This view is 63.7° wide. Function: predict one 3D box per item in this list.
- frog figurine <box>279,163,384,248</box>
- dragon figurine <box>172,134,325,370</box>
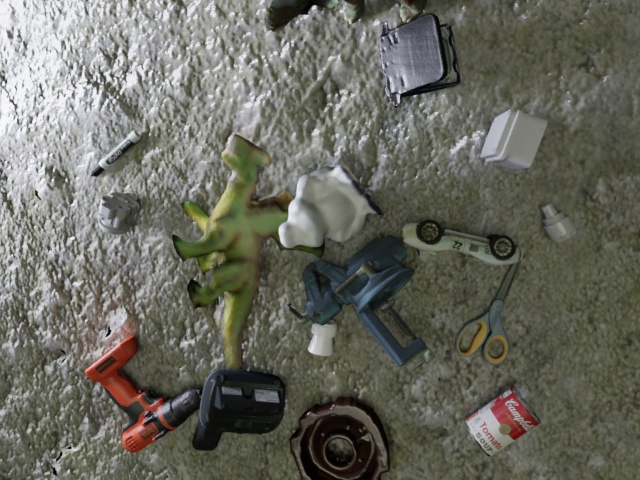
[{"bbox_3d":[0.003,-0.043,0.851,0.135,0.159,0.125,51,0,-39],"label":"frog figurine"},{"bbox_3d":[-0.108,0.021,0.895,0.243,0.406,0.123,-17,12,2],"label":"dragon figurine"}]
